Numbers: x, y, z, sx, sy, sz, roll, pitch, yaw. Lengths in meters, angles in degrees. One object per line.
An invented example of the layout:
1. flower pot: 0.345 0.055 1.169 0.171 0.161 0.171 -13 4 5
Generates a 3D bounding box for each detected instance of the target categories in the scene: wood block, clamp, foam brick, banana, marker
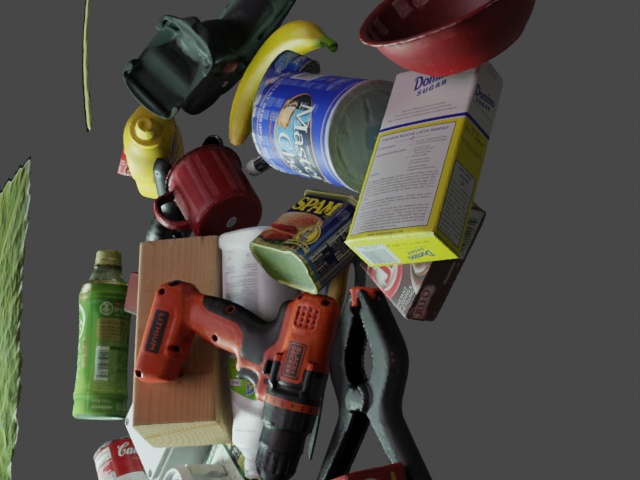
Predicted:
1. wood block: -0.144 0.109 1.143 0.090 0.091 0.206 72 -166 -63
2. clamp: 0.050 0.147 0.946 0.165 0.036 0.210 -3 83 53
3. foam brick: -0.198 0.071 1.308 0.078 0.052 0.051 11 91 56
4. banana: -0.053 -0.183 1.178 0.198 0.037 0.069 -41 49 43
5. marker: -0.040 -0.096 1.154 0.121 0.020 0.020 -25 61 50
6. clamp: -0.174 -0.041 1.262 0.039 0.120 0.172 30 113 25

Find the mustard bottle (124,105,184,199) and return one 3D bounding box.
1. mustard bottle: -0.198 -0.113 1.272 0.192 0.058 0.096 106 176 -80

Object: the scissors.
1. scissors: -0.004 0.105 1.051 0.096 0.016 0.202 31 106 51

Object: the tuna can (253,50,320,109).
1. tuna can: -0.035 -0.152 1.100 0.034 0.086 0.086 26 108 13

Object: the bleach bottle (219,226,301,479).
1. bleach bottle: -0.063 0.116 1.096 0.103 0.067 0.251 -10 75 55

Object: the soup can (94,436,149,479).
1. soup can: -0.228 0.296 1.280 0.069 0.068 0.102 -55 42 31

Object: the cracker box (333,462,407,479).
1. cracker box: 0.004 0.298 0.918 0.214 0.071 0.164 -34 66 48

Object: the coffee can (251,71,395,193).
1. coffee can: 0.013 -0.104 1.005 0.141 0.102 0.103 19 98 55

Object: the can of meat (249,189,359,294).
1. can of meat: -0.007 0.001 1.011 0.083 0.057 0.102 -42 27 -22

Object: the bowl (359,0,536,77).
1. bowl: 0.115 -0.182 0.878 0.162 0.055 0.162 -25 26 13

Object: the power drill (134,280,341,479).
1. power drill: -0.082 0.125 1.027 0.188 0.057 0.184 14 85 21

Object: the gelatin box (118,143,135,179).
1. gelatin box: -0.236 -0.117 1.430 0.089 0.030 0.073 21 98 55

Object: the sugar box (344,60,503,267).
1. sugar box: 0.088 -0.066 0.881 0.094 0.048 0.176 -6 53 42

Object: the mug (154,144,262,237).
1. mug: -0.126 -0.042 1.185 0.093 0.117 0.081 94 152 -44

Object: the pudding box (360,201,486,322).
1. pudding box: 0.087 0.001 0.927 0.090 0.039 0.114 50 121 49
